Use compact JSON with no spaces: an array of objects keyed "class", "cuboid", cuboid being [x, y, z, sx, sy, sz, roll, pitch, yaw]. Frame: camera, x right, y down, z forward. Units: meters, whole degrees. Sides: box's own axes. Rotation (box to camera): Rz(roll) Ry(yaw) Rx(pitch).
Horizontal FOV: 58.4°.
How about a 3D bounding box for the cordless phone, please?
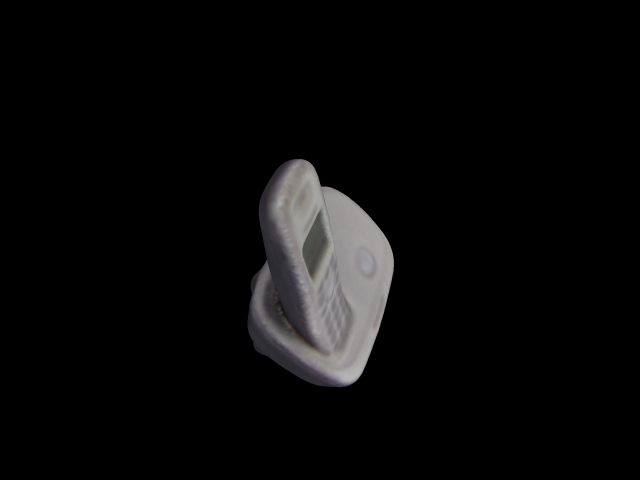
[{"class":"cordless phone","cuboid":[0.004,0.001,0.400,0.094,0.185,0.147,12,50,10]}]
